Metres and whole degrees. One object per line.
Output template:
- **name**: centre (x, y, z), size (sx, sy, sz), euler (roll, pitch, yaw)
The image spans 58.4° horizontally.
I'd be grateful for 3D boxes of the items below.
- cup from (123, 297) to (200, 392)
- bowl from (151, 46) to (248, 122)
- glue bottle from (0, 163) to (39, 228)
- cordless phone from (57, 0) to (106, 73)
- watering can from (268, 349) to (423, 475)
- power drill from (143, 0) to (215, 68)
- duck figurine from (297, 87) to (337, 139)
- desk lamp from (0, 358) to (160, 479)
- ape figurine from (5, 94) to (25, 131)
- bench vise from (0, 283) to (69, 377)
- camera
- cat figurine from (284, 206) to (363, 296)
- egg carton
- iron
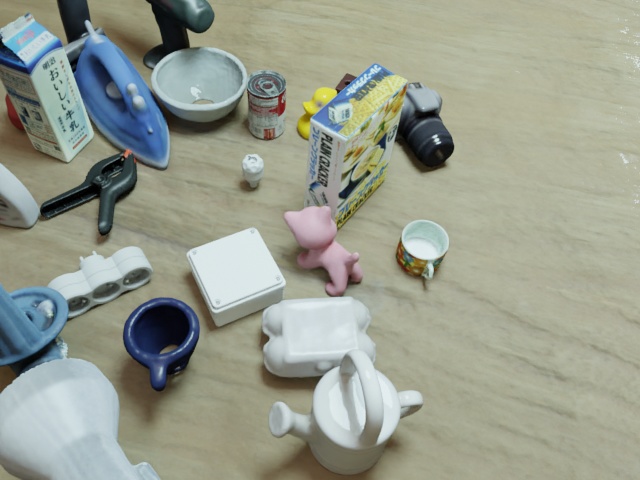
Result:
- **cup**: centre (-0.195, 0.144, 0.725), size (0.092, 0.095, 0.117), euler (-3, 55, -7)
- **bowl**: centre (-0.212, -0.265, 1.024), size (0.167, 0.075, 0.167), euler (3, 55, -3)
- **glue bottle**: centre (-0.464, -0.083, 0.812), size (0.078, 0.173, 0.037), euler (7, 55, 0)
- **cordless phone**: centre (-0.451, -0.361, 1.001), size (0.094, 0.185, 0.148), euler (28, 57, 14)
- **watering can**: centre (0.033, 0.196, 0.649), size (0.173, 0.194, 0.100), euler (-27, 61, -22)
- **power drill**: centre (-0.286, -0.406, 1.034), size (0.229, 0.208, 0.076), euler (32, 58, 16)
- **duck figurine**: centre (0.012, -0.232, 1.014), size (0.105, 0.086, 0.077), euler (-17, 58, -16)
- **desk lamp**: centre (-0.219, 0.243, 0.580), size (0.118, 0.213, 0.202), euler (-37, 65, -26)
- **ape figurine**: centre (-0.498, -0.237, 0.967), size (0.077, 0.092, 0.076), euler (29, 58, 15)
- **bench vise**: centre (-0.332, 0.110, 0.659), size (0.207, 0.220, 0.122), euler (33, 59, 17)
- **camera**: centre (0.164, -0.198, 0.995), size (0.143, 0.101, 0.136), euler (-16, 58, -16)
- **cat figurine**: centre (0.008, 0.003, 0.829), size (0.127, 0.118, 0.067), euler (39, 60, 20)
- **egg carton**: centre (-0.002, 0.132, 0.767), size (0.150, 0.069, 0.107), euler (-3, 55, -7)
- **iron**: centre (-0.327, -0.247, 0.959), size (0.119, 0.141, 0.257), euler (-29, 62, -23)
